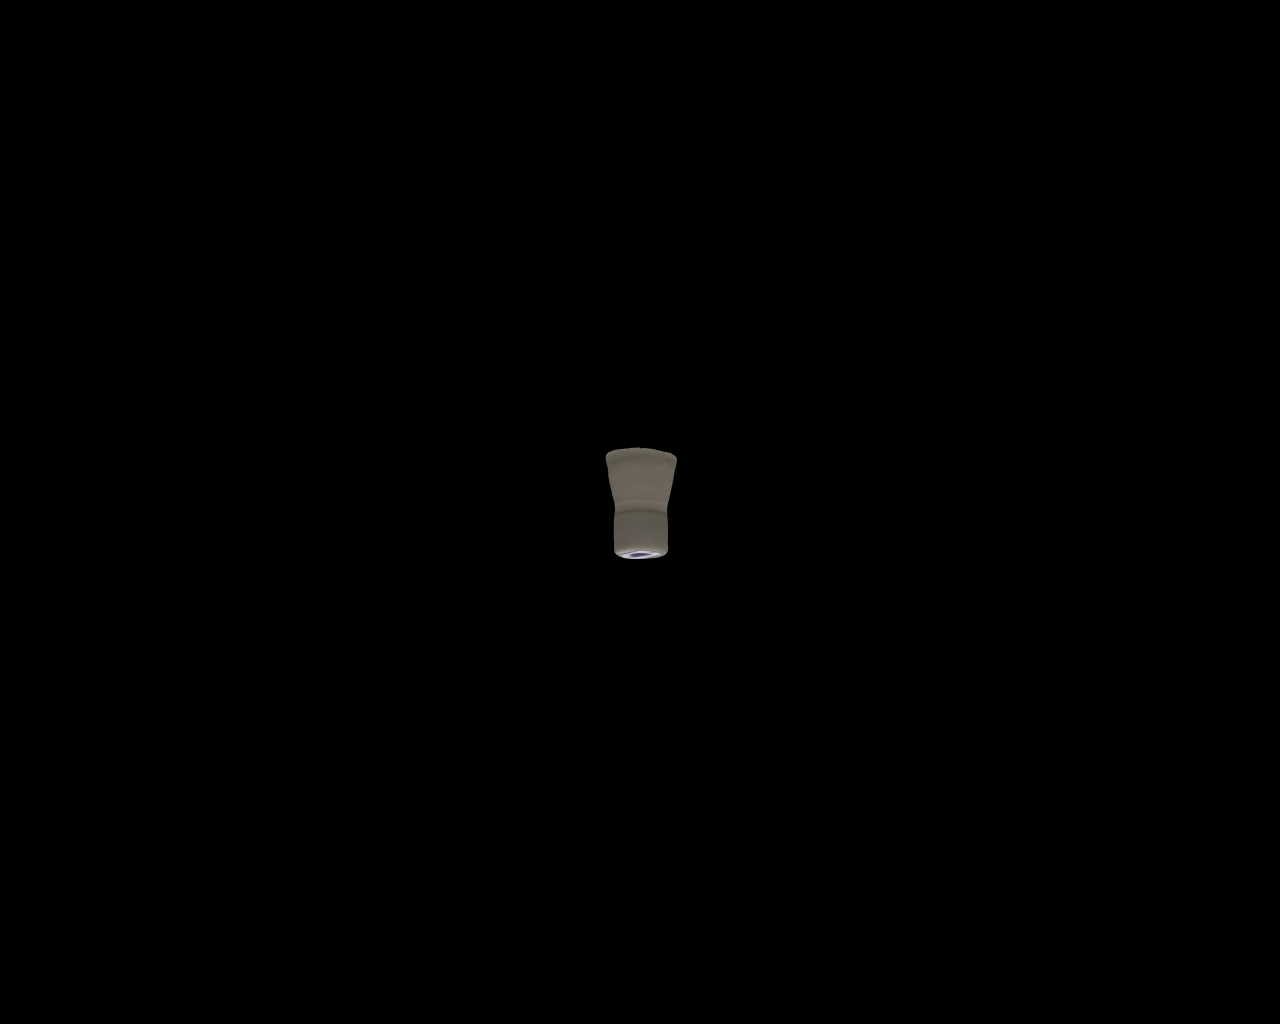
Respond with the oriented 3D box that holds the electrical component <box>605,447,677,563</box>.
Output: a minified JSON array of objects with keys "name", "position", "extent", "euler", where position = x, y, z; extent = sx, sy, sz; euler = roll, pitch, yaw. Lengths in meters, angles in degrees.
[{"name":"electrical component","position":[0.001,-0.003,0.650],"extent":[0.044,0.065,0.044],"euler":[0,-13,0]}]
